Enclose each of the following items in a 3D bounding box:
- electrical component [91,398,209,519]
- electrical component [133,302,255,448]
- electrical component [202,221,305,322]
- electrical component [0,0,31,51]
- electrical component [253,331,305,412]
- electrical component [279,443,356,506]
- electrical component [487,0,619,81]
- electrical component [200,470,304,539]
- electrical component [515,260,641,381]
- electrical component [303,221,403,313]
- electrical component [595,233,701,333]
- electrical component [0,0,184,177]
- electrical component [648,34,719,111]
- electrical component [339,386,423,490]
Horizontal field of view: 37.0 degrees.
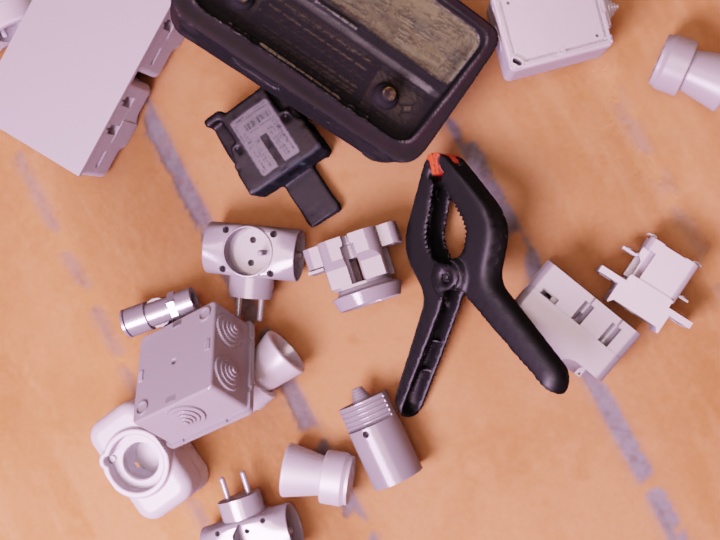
[{"bbox_3d":[-0.177,0.156,0.899,0.054,0.059,0.095,-36,86,9],"label":"electrical component"},{"bbox_3d":[-0.134,0.083,0.863,0.100,0.048,0.099,-26,46,26],"label":"electrical component"},{"bbox_3d":[-0.089,0.002,0.887,0.077,0.044,0.079,6,93,9],"label":"electrical component"},{"bbox_3d":[-0.342,-0.218,0.917,0.138,0.052,0.073,-24,88,10],"label":"electrical component"},{"bbox_3d":[-0.080,0.084,0.888,0.055,0.045,0.045,-42,85,9],"label":"electrical component"},{"bbox_3d":[-0.034,0.168,0.883,0.055,0.045,0.045,8,93,8],"label":"electrical component"},{"bbox_3d":[0.152,-0.190,0.836,0.096,0.061,0.061,-15,90,2],"label":"electrical component"},{"bbox_3d":[-0.095,0.207,0.895,0.077,0.043,0.079,-18,89,10],"label":"electrical component"},{"bbox_3d":[0.165,0.042,0.844,0.089,0.050,0.055,40,97,6],"label":"electrical component"},{"bbox_3d":[0.000,0.000,0.866,0.078,0.058,0.057,-18,86,10],"label":"electrical component"},{"bbox_3d":[0.227,0.010,0.837,0.081,0.042,0.063,34,95,6],"label":"electrical component"},{"bbox_3d":[-0.221,-0.183,0.894,0.105,0.060,0.186,31,96,7],"label":"electrical component"},{"bbox_3d":[0.256,-0.152,0.826,0.055,0.045,0.045,23,95,8],"label":"electrical component"},{"bbox_3d":[0.014,0.133,0.875,0.043,0.043,0.081,-25,88,9],"label":"electrical component"}]
